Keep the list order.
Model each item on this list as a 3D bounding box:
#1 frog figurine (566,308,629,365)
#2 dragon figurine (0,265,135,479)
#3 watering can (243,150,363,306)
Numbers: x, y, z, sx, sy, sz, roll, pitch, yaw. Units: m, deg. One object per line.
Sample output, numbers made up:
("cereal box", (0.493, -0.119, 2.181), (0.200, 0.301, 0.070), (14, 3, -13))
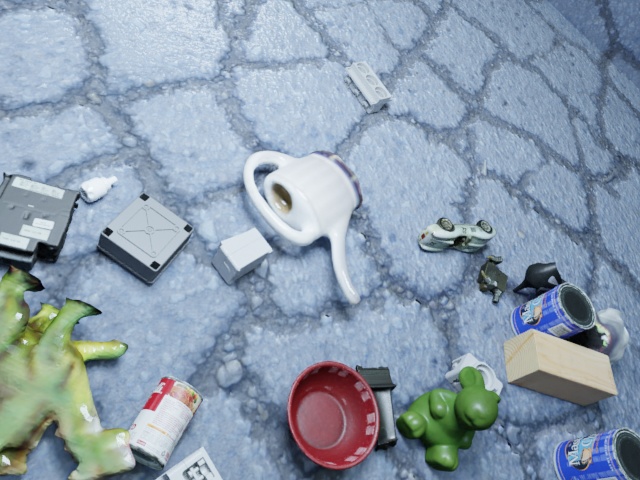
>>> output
("frog figurine", (0.657, 0.224, 1.181), (0.159, 0.123, 0.138), (11, 88, -34))
("dragon figurine", (-0.405, 0.173, 0.641), (0.410, 0.120, 0.248), (24, 59, -2))
("watering can", (0.003, -0.050, 0.999), (0.349, 0.102, 0.228), (48, 49, 8))
